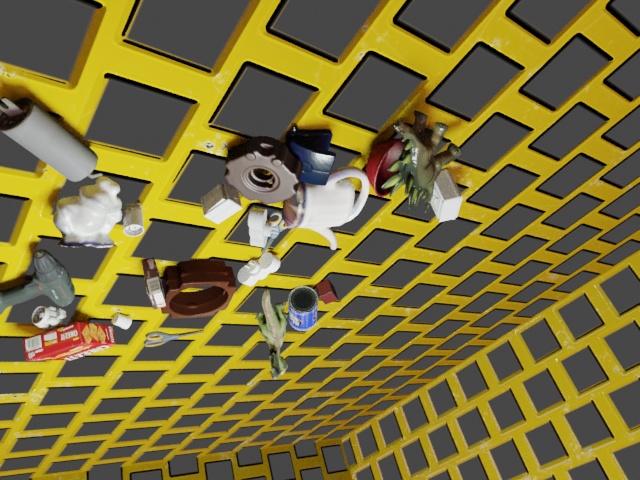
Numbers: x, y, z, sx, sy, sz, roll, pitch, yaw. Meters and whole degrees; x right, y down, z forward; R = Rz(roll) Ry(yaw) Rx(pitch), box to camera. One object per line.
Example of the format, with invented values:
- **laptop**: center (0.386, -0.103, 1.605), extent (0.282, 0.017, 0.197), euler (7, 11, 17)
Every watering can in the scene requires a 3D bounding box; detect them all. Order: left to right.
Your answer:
- **watering can**: center (0.004, -0.069, 1.367), extent (0.225, 0.106, 0.339), euler (-3, 143, -21)

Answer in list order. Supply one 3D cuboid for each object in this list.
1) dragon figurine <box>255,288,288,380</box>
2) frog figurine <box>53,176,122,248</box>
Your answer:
- **dragon figurine**: center (-0.157, 0.356, 1.788), extent (0.122, 0.248, 0.401), euler (-11, 148, -2)
- **frog figurine**: center (-0.508, -0.070, 1.139), extent (0.137, 0.124, 0.158), euler (11, 101, -24)
